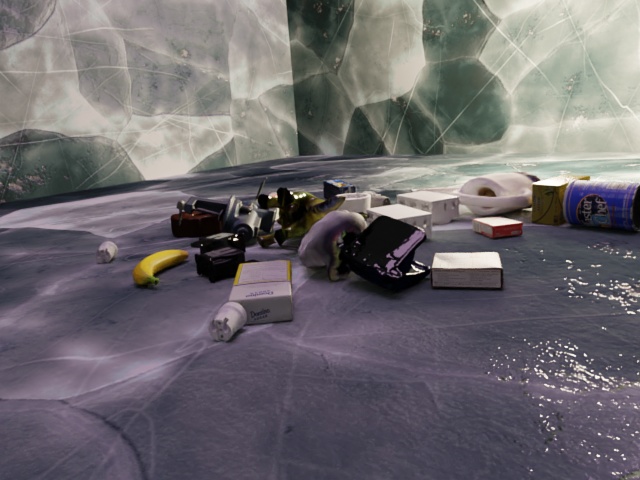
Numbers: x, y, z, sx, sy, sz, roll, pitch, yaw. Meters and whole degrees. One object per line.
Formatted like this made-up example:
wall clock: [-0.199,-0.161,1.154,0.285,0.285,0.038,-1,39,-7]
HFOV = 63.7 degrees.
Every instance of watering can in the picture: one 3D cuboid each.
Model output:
watering can: [0.432,-0.126,1.374,0.225,0.103,0.349,-10,14,-28]

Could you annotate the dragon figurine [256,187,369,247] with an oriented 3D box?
dragon figurine: [0.004,-0.059,1.166,0.244,0.122,0.408,-6,0,-38]

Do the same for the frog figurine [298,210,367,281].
frog figurine: [0.013,-0.002,0.970,0.161,0.139,0.120,24,-22,52]
